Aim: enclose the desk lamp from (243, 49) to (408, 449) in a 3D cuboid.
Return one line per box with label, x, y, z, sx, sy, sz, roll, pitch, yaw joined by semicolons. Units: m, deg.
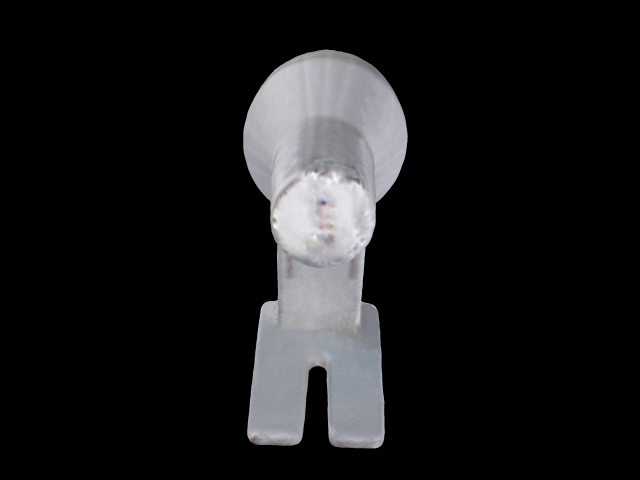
desk lamp;0.004;0.001;0.400;0.118;0.214;0.203;0;43;0
